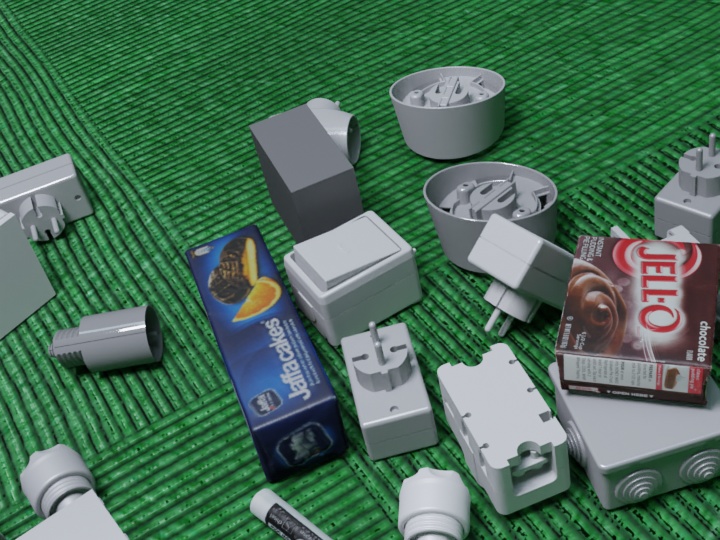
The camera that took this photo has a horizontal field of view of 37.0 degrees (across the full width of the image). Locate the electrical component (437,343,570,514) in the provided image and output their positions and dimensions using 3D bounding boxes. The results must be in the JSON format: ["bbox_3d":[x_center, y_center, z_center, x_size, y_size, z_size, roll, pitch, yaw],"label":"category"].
[{"bbox_3d":[0.090,0.100,0.672,0.050,0.055,0.089,-21,42,-8],"label":"electrical component"}]

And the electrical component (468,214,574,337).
[{"bbox_3d":[0.112,0.012,0.756,0.047,0.083,0.075,34,98,40],"label":"electrical component"}]

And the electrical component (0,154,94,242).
[{"bbox_3d":[-0.280,-0.051,0.942,0.083,0.047,0.075,-22,44,-8],"label":"electrical component"}]

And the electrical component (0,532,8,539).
[{"bbox_3d":[-0.280,0.156,0.676,0.108,0.108,0.060,28,63,37],"label":"electrical component"}]

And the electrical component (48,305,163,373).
[{"bbox_3d":[-0.194,0.054,0.807,0.081,0.043,0.043,-10,42,4],"label":"electrical component"}]

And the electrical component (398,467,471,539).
[{"bbox_3d":[0.044,0.152,0.638,0.043,0.043,0.062,-4,44,11],"label":"electrical component"}]

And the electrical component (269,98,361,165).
[{"bbox_3d":[-0.038,-0.127,0.963,0.077,0.043,0.079,2,44,16],"label":"electrical component"}]

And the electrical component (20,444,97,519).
[{"bbox_3d":[-0.194,0.148,0.706,0.043,0.043,0.062,-31,46,-19],"label":"electrical component"}]

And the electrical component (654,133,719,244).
[{"bbox_3d":[0.254,-0.064,0.792,0.047,0.076,0.066,25,55,35],"label":"electrical component"}]

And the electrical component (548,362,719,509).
[{"bbox_3d":[0.174,0.092,0.664,0.100,0.048,0.099,-16,42,-3],"label":"electrical component"}]

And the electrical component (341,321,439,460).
[{"bbox_3d":[0.016,0.067,0.713,0.047,0.075,0.083,-14,42,-1],"label":"electrical component"}]

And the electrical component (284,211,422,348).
[{"bbox_3d":[0.000,0.000,0.801,0.096,0.061,0.061,-29,44,-16],"label":"electrical component"}]

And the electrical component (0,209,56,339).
[{"bbox_3d":[-0.329,0.023,0.842,0.062,0.089,0.150,23,54,34],"label":"electrical component"}]

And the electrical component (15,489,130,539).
[{"bbox_3d":[-0.148,0.212,0.610,0.089,0.061,0.150,-33,45,-20],"label":"electrical component"}]

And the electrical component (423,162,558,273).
[{"bbox_3d":[0.102,-0.045,0.820,0.099,0.064,0.099,-9,40,7],"label":"electrical component"}]

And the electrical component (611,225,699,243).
[{"bbox_3d":[0.212,0.003,0.757,0.064,0.042,0.081,-21,43,-12],"label":"electrical component"}]

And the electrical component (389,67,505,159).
[{"bbox_3d":[0.078,-0.143,0.933,0.099,0.064,0.099,-8,42,7],"label":"electrical component"}]
